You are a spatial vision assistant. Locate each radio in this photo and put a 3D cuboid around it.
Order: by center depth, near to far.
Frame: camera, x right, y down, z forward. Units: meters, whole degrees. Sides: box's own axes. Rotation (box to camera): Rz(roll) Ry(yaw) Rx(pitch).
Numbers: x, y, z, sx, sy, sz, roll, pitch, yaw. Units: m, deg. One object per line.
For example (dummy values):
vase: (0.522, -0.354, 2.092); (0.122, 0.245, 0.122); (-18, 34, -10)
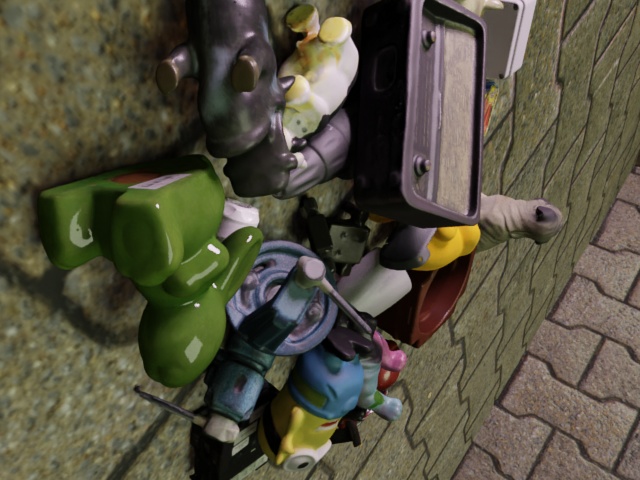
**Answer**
radio: (0.106, -0.132, 0.557); (0.131, 0.073, 0.229); (9, 81, -41)

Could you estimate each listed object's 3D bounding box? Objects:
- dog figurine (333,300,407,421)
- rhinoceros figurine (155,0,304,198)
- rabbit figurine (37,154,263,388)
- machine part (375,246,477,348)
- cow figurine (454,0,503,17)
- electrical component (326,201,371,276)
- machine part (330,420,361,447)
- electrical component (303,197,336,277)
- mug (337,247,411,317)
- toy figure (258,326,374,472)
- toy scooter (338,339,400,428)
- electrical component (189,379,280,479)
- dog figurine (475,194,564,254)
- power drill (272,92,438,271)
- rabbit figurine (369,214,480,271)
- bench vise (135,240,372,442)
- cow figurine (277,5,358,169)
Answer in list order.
dog figurine: (0.014, 0.148, 0.716); (0.219, 0.192, 0.108); (46, 49, -34)
rhinoceros figurine: (-0.064, -0.125, 0.396); (0.112, 0.073, 0.190); (-46, 127, -73)
rabbit figurine: (-0.121, 0.026, 0.426); (0.159, 0.121, 0.170); (-50, 138, -61)
machine part: (0.184, 0.069, 0.936); (0.201, 0.087, 0.200); (-31, 137, -39)
cow figurine: (0.153, -0.311, 0.608); (0.127, 0.086, 0.194); (-35, 138, -30)
electrical component: (0.029, 0.002, 0.697); (0.078, 0.045, 0.102); (0, 113, -25)
machine part: (-0.007, 0.296, 0.800); (0.084, 0.139, 0.039); (40, 39, -55)
electrical component: (-0.001, -0.002, 0.630); (0.021, 0.094, 0.063); (-16, 169, -6)
mug: (0.067, 0.078, 0.785); (0.107, 0.081, 0.109); (-35, 149, -16)
toy figure: (-0.007, 0.176, 0.602); (0.082, 0.089, 0.180); (13, 110, -27)
toy scooter: (0.068, 0.250, 0.915); (0.135, 0.075, 0.183); (20, 101, -58)
electrical component: (-0.100, 0.233, 0.667); (0.115, 0.058, 0.134); (-18, 128, -52)
dog figurine: (0.328, -0.012, 0.986); (0.121, 0.191, 0.172); (-37, 142, -36)
power drill: (0.057, -0.062, 0.612); (0.207, 0.086, 0.232); (51, 58, -22)
rabbit figurine: (0.147, -0.047, 0.774); (0.162, 0.122, 0.173); (-18, 136, -28)
bench vise: (-0.052, 0.083, 0.520); (0.223, 0.129, 0.240); (-54, -177, -28)
cow figurine: (-0.024, -0.123, 0.503); (0.167, 0.068, 0.098); (-58, 154, -8)
